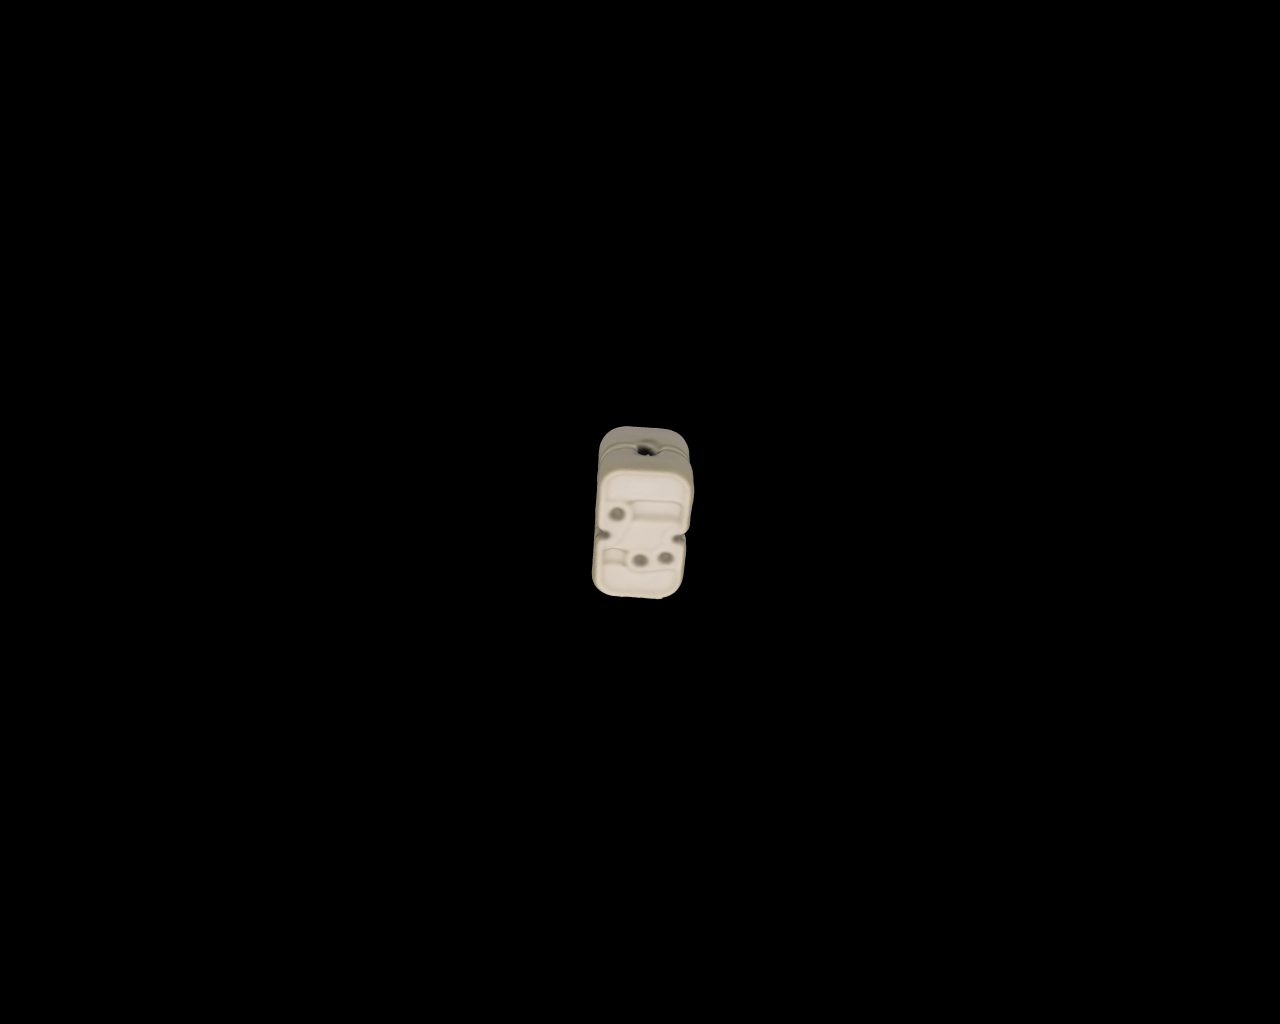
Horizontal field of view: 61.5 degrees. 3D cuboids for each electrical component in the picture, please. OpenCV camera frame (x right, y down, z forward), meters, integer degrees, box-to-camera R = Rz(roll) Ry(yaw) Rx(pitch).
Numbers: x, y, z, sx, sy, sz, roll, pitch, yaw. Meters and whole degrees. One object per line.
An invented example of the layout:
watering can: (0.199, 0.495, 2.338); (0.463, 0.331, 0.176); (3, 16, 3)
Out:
electrical component: (0.001, -0.003, 0.650); (0.054, 0.095, 0.059); (3, 36, -2)
